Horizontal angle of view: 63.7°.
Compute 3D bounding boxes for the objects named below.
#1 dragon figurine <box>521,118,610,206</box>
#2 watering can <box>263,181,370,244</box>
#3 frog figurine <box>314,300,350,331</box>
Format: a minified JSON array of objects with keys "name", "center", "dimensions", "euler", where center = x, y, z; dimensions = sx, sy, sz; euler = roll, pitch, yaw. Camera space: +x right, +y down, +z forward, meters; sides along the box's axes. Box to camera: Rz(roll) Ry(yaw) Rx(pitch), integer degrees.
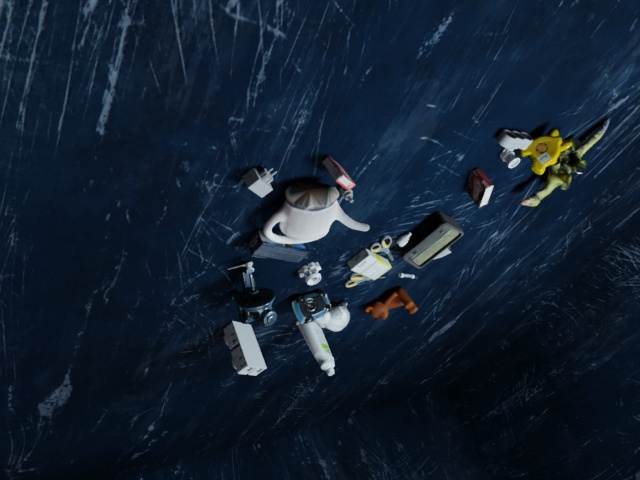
[{"name":"dragon figurine","center":[0.923,-0.273,1.953],"dimensions":[0.412,0.123,0.240],"euler":[-43,168,-6]},{"name":"watering can","center":[0.005,-0.076,1.512],"dimensions":[0.349,0.106,0.219],"euler":[-8,142,-19]},{"name":"frog figurine","center":[0.039,0.314,2.080],"dimensions":[0.135,0.124,0.160],"euler":[-28,165,38]}]
